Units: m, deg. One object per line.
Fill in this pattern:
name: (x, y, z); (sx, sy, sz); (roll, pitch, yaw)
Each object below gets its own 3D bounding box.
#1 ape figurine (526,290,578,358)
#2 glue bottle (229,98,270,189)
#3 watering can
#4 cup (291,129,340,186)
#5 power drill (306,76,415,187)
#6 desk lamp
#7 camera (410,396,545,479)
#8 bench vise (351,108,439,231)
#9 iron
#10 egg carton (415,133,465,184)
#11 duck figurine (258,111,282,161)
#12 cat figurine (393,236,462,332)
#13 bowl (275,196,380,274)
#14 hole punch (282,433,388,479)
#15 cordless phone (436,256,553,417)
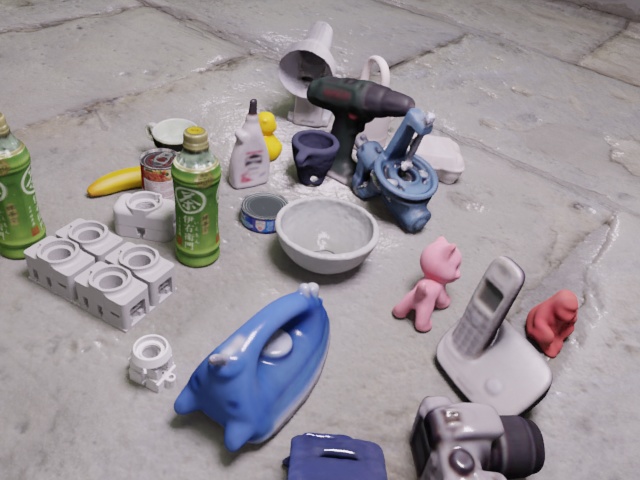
ape figurine: (0.345, 0.112, 0.835); (0.078, 0.092, 0.076); (-5, 40, -17)
glue bottle: (-0.127, -0.177, 1.049); (0.078, 0.173, 0.037); (-19, 45, -31)
watering can: (0.103, -0.296, 1.229); (0.100, 0.194, 0.173); (35, 45, 31)
cup: (-0.018, -0.146, 1.094); (0.091, 0.095, 0.118); (20, 39, 15)
power drill: (0.069, -0.214, 1.105); (0.229, 0.208, 0.076); (30, 43, 26)
desk lamp: (-0.019, -0.364, 1.276); (0.118, 0.213, 0.203); (11, 38, 4)
camera: (0.183, 0.239, 0.633); (0.137, 0.101, 0.143); (1, 38, -9)
bench vise: (0.127, -0.147, 1.022); (0.206, 0.220, 0.122); (31, 43, 26)
iron: (-0.055, 0.123, 0.702); (0.118, 0.141, 0.259); (26, 41, 22)
egg carton: (0.224, -0.171, 1.194); (0.150, 0.069, 0.107); (6, 38, -3)
duck figurine: (-0.114, -0.219, 1.176); (0.077, 0.086, 0.104); (4, 38, -5)
cat figurine: (0.169, 0.054, 0.855); (0.067, 0.118, 0.128); (26, 41, 22)
bowl: (0.008, 0.003, 0.924); (0.167, 0.075, 0.167); (5, 38, -4)
hole punch: (0.014, 0.246, 0.600); (0.108, 0.091, 0.101); (7, 38, -2)
cordless phone: (0.232, 0.124, 0.721); (0.094, 0.185, 0.147); (-16, 44, -28)
